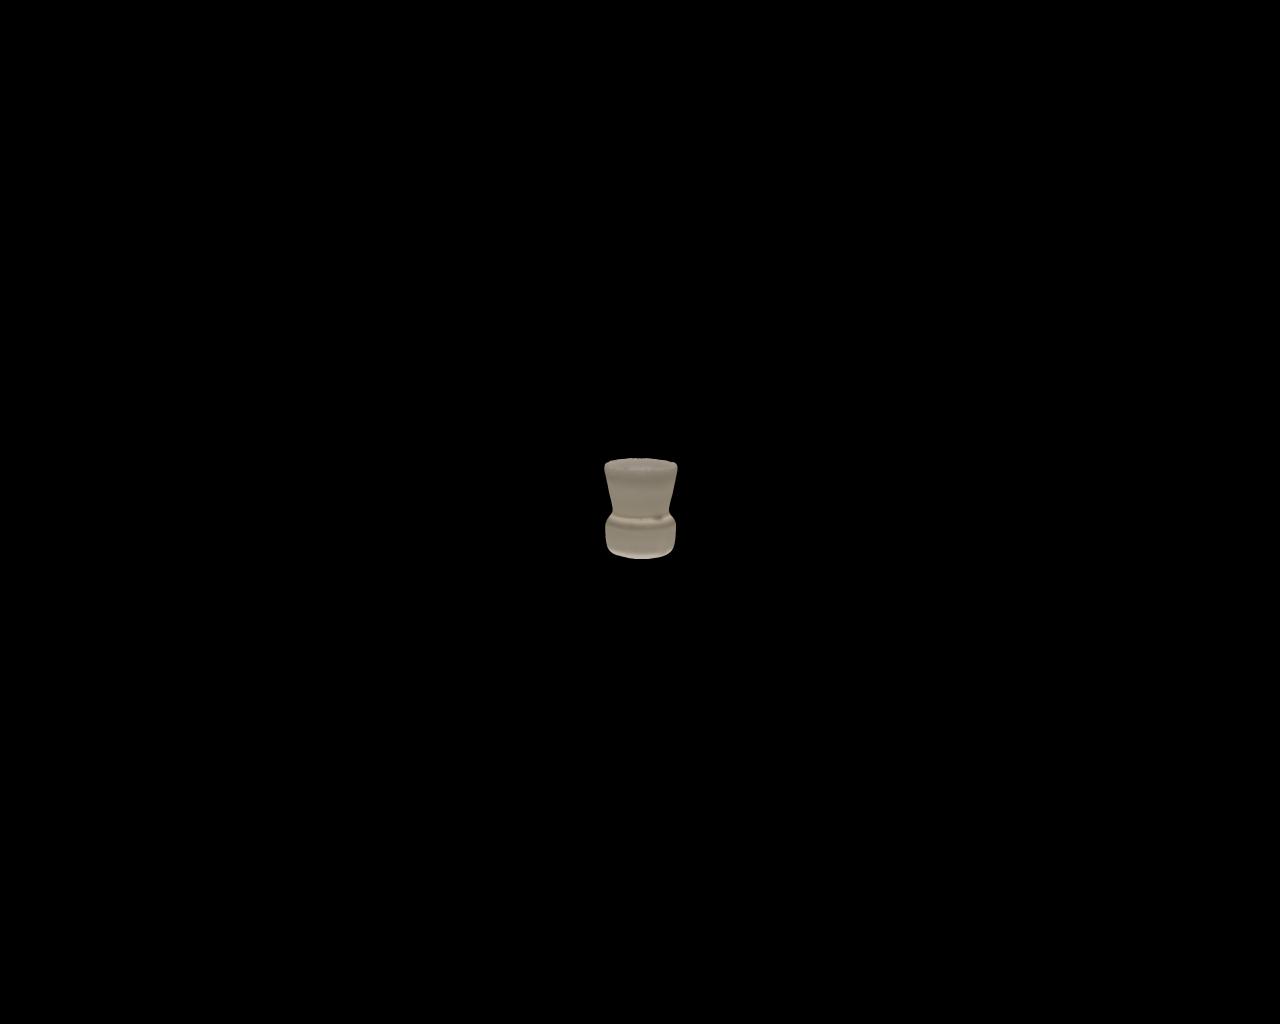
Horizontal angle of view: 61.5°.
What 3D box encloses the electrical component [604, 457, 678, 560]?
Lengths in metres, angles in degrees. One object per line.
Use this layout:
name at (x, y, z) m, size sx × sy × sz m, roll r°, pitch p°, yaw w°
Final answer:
electrical component at (0.001, -0.003, 0.650) m, size 0.045 × 0.055 × 0.045 m, roll 0°, pitch 12°, yaw 0°
